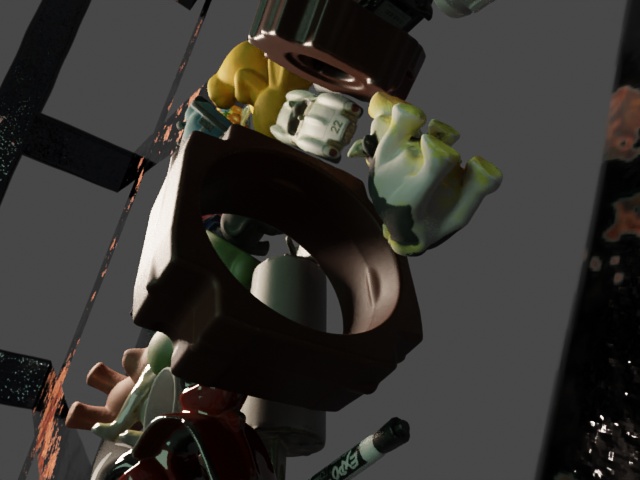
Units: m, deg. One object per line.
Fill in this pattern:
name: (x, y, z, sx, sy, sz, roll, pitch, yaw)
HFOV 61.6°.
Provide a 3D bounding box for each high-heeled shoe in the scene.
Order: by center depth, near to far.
high-heeled shoe: (-0.246, 0.302, 0.696, 0.249, 0.086, 0.145, 37, 124, 45)

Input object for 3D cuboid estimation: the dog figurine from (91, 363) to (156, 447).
dog figurine: (-0.155, 0.177, 0.656, 0.173, 0.121, 0.190, 7, 53, 29)

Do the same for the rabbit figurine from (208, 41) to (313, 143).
rabbit figurine: (-0.071, -0.221, 0.814, 0.162, 0.121, 0.173, -40, 50, 27)

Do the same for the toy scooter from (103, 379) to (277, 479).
toy scooter: (-0.088, 0.177, 0.394, 0.135, 0.075, 0.183, 36, 98, 39)

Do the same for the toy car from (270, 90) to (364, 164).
toy car: (-0.009, -0.145, 0.668, 0.073, 0.056, 0.202, -64, 26, 6)

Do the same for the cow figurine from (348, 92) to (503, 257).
cow figurine: (0.071, -0.059, 0.449, 0.098, 0.068, 0.167, -61, 25, 24)

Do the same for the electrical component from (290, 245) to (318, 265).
electrical component: (-0.001, -0.002, 0.580, 0.094, 0.021, 0.063, 1, 71, 61)

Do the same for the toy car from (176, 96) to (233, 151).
toy car: (-0.173, -0.151, 0.861, 0.103, 0.109, 0.161, -47, -5, 1)

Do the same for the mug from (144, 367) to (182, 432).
mug: (-0.112, 0.186, 0.540, 0.080, 0.107, 0.110, -50, 40, 35)

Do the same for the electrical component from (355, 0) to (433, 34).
electrical component: (0.060, -0.247, 0.601, 0.119, 0.074, 0.048, -26, 47, 47)

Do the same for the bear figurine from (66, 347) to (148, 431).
bear figurine: (-0.286, 0.213, 0.819, 0.195, 0.132, 0.120, -56, 16, 34)

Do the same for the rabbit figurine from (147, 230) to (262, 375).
rabbit figurine: (-0.121, 0.091, 0.602, 0.170, 0.121, 0.159, -58, 30, -6)

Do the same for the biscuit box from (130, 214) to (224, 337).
biscuit box: (-0.186, 0.055, 0.745, 0.202, 0.063, 0.059, -47, -5, 31)

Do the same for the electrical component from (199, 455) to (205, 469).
electrical component: (-0.073, 0.193, 0.486, 0.045, 0.102, 0.078, -48, 59, 35)

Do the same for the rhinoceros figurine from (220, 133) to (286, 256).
rhinoceros figurine: (-0.104, -0.065, 0.720, 0.073, 0.112, 0.190, -47, 41, 38)

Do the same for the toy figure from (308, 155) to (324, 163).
toy figure: (-0.028, -0.076, 0.643, 0.058, 0.064, 0.155, -26, 23, -9)

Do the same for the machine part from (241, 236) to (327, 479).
machine part: (-0.032, 0.103, 0.494, 0.079, 0.079, 0.243, -42, 36, 40)

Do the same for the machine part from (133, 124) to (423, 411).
machine part: (-0.030, 0.019, 0.418, 0.087, 0.201, 0.201, -50, 32, 35)

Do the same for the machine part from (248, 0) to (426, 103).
machine part: (0.013, -0.191, 0.543, 0.056, 0.179, 0.179, -67, 27, 5)
